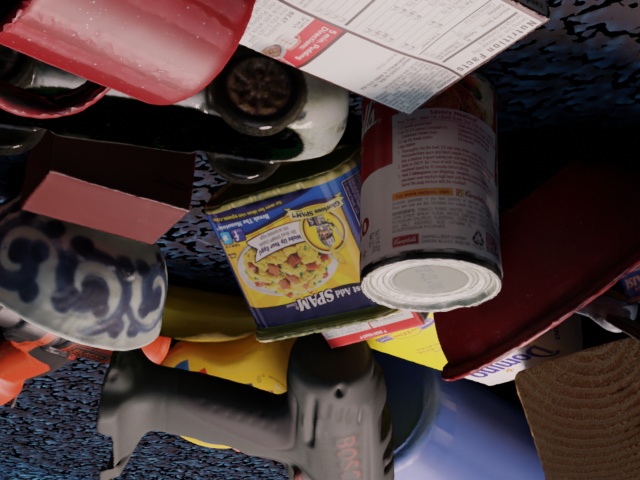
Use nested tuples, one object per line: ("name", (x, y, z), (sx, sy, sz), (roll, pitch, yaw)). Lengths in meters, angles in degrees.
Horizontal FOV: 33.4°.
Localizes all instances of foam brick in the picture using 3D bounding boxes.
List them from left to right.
("foam brick", (-0.110, -0.038, 0.556), (0.078, 0.053, 0.051), (17, 151, -27))

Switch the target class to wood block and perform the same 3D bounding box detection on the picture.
("wood block", (0.203, 0.133, 0.764), (0.090, 0.091, 0.206), (-19, 165, 11))

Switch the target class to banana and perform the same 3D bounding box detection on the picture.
("banana", (-0.115, 0.036, 0.735), (0.197, 0.037, 0.070), (15, 133, -27))

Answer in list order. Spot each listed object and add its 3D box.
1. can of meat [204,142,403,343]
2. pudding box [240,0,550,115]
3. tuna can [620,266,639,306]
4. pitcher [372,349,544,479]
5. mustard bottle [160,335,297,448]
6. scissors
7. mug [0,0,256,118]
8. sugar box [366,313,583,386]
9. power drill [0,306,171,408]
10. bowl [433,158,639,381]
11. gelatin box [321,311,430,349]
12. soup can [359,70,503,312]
("can of meat", (-0.004, 0.001, 0.578), (0.102, 0.057, 0.084), (-14, 108, 31))
("pudding box", (0.022, -0.100, 0.429), (0.113, 0.039, 0.090), (17, 150, -31))
("tuna can", (0.210, 0.008, 0.603), (0.086, 0.034, 0.086), (-18, 172, -3))
("pitcher", (0.104, 0.185, 0.907), (0.145, 0.149, 0.242), (5, 158, 41))
("mustard bottle", (-0.072, 0.117, 0.842), (0.192, 0.058, 0.096), (-11, 112, 29))
("scissors", (0.153, 0.040, 0.632), (0.096, 0.016, 0.201), (13, -174, 12))
("mug", (-0.083, -0.090, 0.390), (0.081, 0.093, 0.117), (20, 120, -40))
("sugar box", (0.092, 0.056, 0.738), (0.176, 0.048, 0.094), (23, 147, -34))
("power drill", (-0.233, 0.071, 0.788), (0.188, 0.057, 0.184), (-18, 148, 37))
("bowl", (0.114, 0.005, 0.565), (0.162, 0.055, 0.162), (-37, 177, -2))
("gelatin box", (0.017, 0.017, 0.638), (0.073, 0.030, 0.089), (-19, 112, 38))
("soup can", (0.053, -0.024, 0.510), (0.068, 0.102, 0.068), (2, 155, 1))
